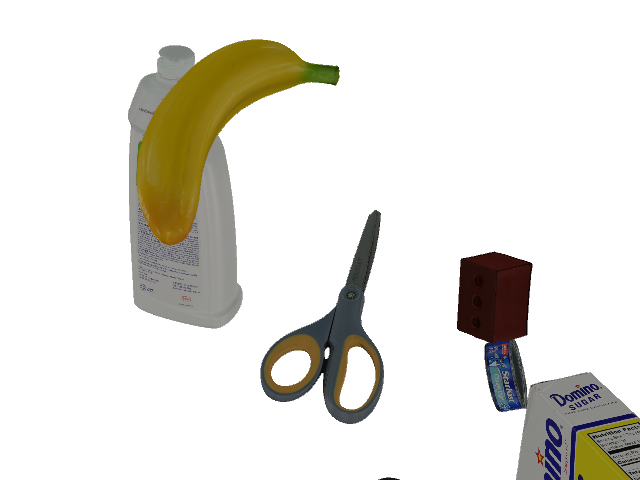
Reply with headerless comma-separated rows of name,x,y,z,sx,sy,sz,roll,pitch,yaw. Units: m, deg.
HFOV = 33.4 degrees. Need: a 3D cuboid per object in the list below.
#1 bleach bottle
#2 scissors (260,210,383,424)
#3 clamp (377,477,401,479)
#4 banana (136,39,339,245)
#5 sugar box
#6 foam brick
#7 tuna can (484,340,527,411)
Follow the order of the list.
bleach bottle,-0.118,-0.046,0.935,0.103,0.251,0.068,12,33,12
scissors,0.004,0.051,0.793,0.096,0.201,0.016,-3,-45,1
clamp,-0.028,0.208,0.637,0.210,0.036,0.164,-5,27,2
banana,-0.059,-0.070,0.612,0.070,0.037,0.197,20,44,18
sugar box,0.156,0.149,0.510,0.048,0.093,0.176,-9,28,-22
foam brick,0.173,0.056,1.064,0.051,0.078,0.053,-11,19,-36
tuna can,0.221,0.160,1.274,0.034,0.086,0.086,-12,-4,16
